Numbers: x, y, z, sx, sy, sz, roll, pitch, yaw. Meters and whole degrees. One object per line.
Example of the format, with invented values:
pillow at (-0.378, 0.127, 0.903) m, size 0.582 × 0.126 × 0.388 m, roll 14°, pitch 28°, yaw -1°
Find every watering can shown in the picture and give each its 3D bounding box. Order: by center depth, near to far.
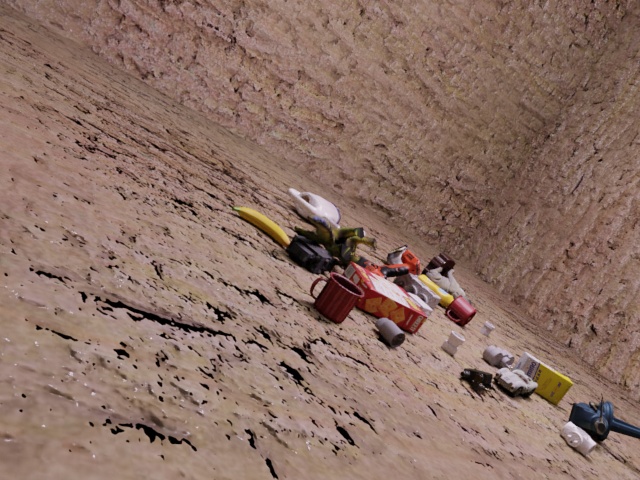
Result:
watering can at (0.006, -0.103, 2.043) m, size 0.352 × 0.103 × 0.222 m, roll 40°, pitch 12°, yaw 37°

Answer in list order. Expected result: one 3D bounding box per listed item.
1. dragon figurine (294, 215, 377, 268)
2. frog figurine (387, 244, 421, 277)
dragon figurine at (0.017, 0.001, 1.578) m, size 0.243 × 0.124 × 0.404 m, roll 6°, pitch -21°, yaw 42°
frog figurine at (0.357, 0.111, 2.188) m, size 0.137 × 0.122 × 0.160 m, roll 5°, pitch 65°, yaw -86°
